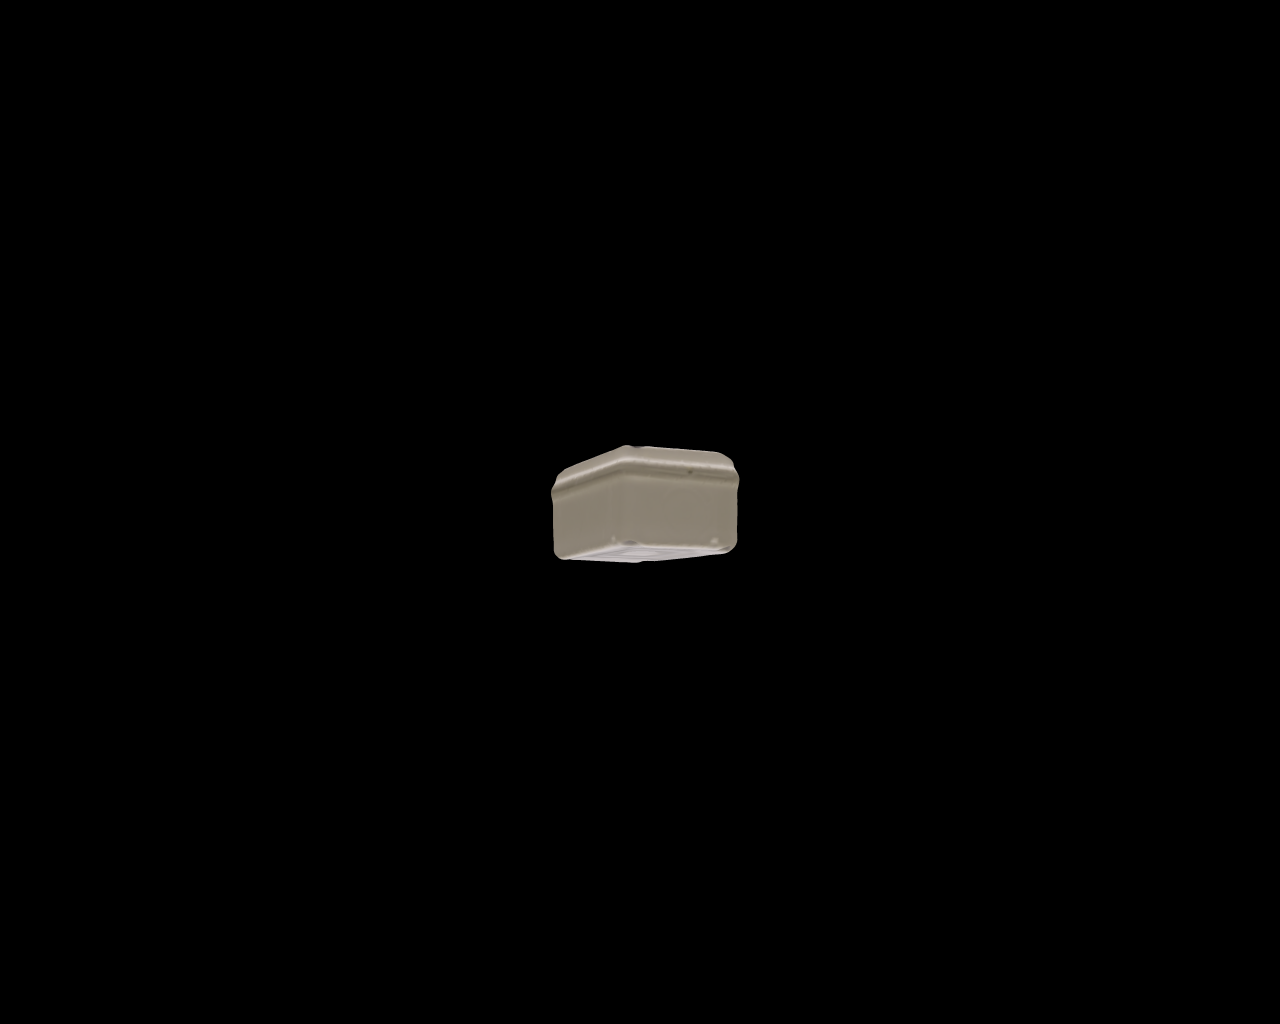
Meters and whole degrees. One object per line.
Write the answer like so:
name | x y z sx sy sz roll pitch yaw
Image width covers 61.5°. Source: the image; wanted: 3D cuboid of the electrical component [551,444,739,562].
electrical component | 0.001 -0.003 0.650 0.078 0.057 0.113 4 -8 -27
